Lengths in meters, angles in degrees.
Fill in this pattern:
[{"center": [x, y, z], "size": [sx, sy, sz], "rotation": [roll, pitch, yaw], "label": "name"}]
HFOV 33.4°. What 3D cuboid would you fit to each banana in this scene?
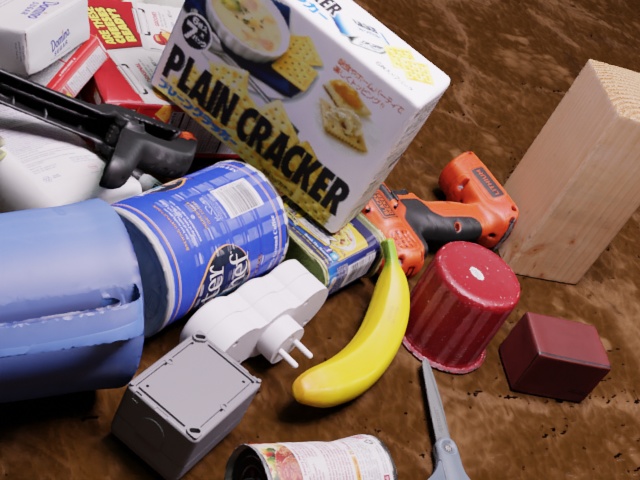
[{"center": [0.033, 0.082, 0.872], "size": [0.069, 0.037, 0.197], "rotation": [51, 41, -16], "label": "banana"}]

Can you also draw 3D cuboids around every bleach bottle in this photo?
[{"center": [-0.264, -0.091, 0.882], "size": [0.251, 0.068, 0.102], "rotation": [43, 35, 23], "label": "bleach bottle"}]

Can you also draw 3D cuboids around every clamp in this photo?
[{"center": [-0.171, -0.088, 0.854], "size": [0.165, 0.036, 0.209], "rotation": [34, 13, 16], "label": "clamp"}]

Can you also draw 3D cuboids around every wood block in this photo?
[{"center": [0.259, -0.062, 1.051], "size": [0.090, 0.206, 0.091], "rotation": [11, 41, -22], "label": "wood block"}]

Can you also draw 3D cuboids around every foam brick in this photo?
[{"center": [0.209, 0.105, 0.954], "size": [0.078, 0.053, 0.051], "rotation": [13, 40, -21], "label": "foam brick"}]

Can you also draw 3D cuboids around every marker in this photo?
[{"center": [-0.130, -0.034, 0.933], "size": [0.121, 0.020, 0.020], "rotation": [33, 38, 6], "label": "marker"}]

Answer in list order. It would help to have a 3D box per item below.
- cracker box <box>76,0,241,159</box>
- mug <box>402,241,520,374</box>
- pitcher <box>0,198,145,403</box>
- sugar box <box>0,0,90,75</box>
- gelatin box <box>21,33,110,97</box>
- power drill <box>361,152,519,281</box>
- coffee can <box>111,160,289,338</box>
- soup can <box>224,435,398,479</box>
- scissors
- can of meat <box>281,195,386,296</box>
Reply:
[{"center": [-0.134, -0.152, 1.025], "size": [0.213, 0.072, 0.164], "rotation": [-1, 45, -31], "label": "cracker box"}, {"center": [0.126, 0.050, 0.943], "size": [0.093, 0.082, 0.117], "rotation": [31, 38, 4], "label": "mug"}, {"center": [-0.238, 0.050, 0.673], "size": [0.242, 0.149, 0.145], "rotation": [-8, 56, -33], "label": "pitcher"}, {"center": [-0.291, -0.183, 0.883], "size": [0.176, 0.048, 0.093], "rotation": [16, 35, 15], "label": "sugar box"}, {"center": [-0.239, -0.156, 0.929], "size": [0.089, 0.030, 0.073], "rotation": [29, 74, 29], "label": "gelatin box"}, {"center": [0.089, -0.042, 1.049], "size": [0.187, 0.057, 0.184], "rotation": [-9, 54, -35], "label": "power drill"}, {"center": [-0.106, 0.004, 0.834], "size": [0.103, 0.103, 0.140], "rotation": [42, 39, 18], "label": "coffee can"}, {"center": [-0.006, 0.170, 0.733], "size": [0.102, 0.069, 0.068], "rotation": [1, 45, -32], "label": "soup can"}, {"center": [0.085, 0.172, 0.830], "size": [0.096, 0.016, 0.202], "rotation": [2, 44, -30], "label": "scissors"}, {"center": [-0.006, 0.001, 0.938], "size": [0.102, 0.058, 0.083], "rotation": [44, 41, 19], "label": "can of meat"}]
